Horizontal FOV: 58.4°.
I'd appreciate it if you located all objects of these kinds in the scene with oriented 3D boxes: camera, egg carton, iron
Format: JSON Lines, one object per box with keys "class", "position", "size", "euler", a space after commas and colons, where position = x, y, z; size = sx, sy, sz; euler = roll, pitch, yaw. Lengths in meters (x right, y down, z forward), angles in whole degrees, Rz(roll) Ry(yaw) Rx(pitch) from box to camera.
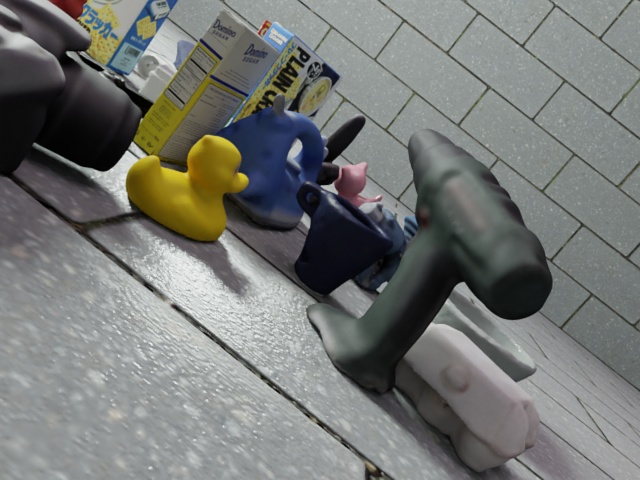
{"class": "camera", "position": [-0.196, -0.109, 0.410], "size": [0.137, 0.100, 0.142], "euler": [31, 13, -33]}
{"class": "egg carton", "position": [0.129, 0.138, 0.527], "size": [0.150, 0.069, 0.108], "euler": [45, 13, 31]}
{"class": "iron", "position": [-0.045, -0.101, 0.744], "size": [0.118, 0.141, 0.259], "euler": [41, 12, 16]}

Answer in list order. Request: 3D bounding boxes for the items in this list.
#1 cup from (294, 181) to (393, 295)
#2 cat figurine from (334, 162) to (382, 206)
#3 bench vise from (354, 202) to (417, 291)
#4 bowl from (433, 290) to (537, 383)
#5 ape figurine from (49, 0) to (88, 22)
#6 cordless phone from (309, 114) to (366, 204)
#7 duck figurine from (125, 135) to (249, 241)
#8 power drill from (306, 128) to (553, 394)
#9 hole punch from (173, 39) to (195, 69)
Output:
{"class": "cup", "position": [0.006, 0.002, 0.614], "size": [0.117, 0.095, 0.092], "euler": [39, 11, 6]}
{"class": "cat figurine", "position": [0.070, -0.098, 1.154], "size": [0.128, 0.117, 0.067], "euler": [33, 12, -26]}
{"class": "bench vise", "position": [0.151, -0.008, 0.788], "size": [0.121, 0.219, 0.208], "euler": [46, 14, 34]}
{"class": "bowl", "position": [0.180, 0.128, 0.712], "size": [0.168, 0.074, 0.167], "euler": [37, 11, -8]}
{"class": "ape figurine", "position": [-0.328, -0.286, 0.721], "size": [0.076, 0.092, 0.078], "euler": [38, 11, 1]}
{"class": "cordless phone", "position": [0.008, -0.159, 1.026], "size": [0.094, 0.185, 0.148], "euler": [38, 11, 2]}
{"class": "duck figurine", "position": [-0.109, -0.055, 0.503], "size": [0.105, 0.086, 0.077], "euler": [27, 16, -46]}
{"class": "power drill", "position": [0.084, 0.018, 0.505], "size": [0.076, 0.208, 0.229], "euler": [30, 14, -34]}
{"class": "hole punch", "position": [-0.248, -0.333, 1.155], "size": [0.100, 0.091, 0.109], "euler": [46, 14, 35]}
